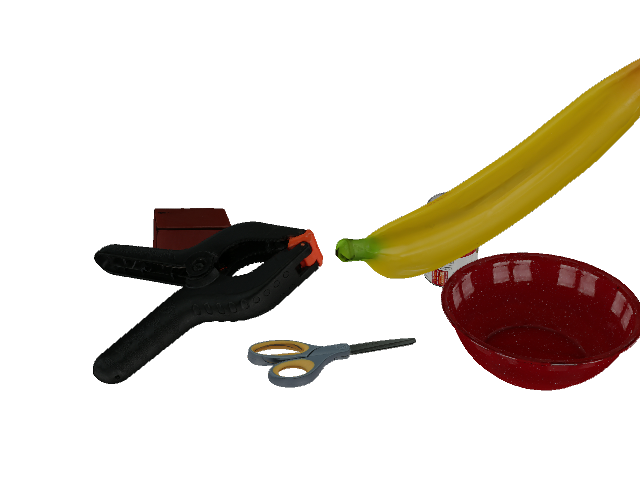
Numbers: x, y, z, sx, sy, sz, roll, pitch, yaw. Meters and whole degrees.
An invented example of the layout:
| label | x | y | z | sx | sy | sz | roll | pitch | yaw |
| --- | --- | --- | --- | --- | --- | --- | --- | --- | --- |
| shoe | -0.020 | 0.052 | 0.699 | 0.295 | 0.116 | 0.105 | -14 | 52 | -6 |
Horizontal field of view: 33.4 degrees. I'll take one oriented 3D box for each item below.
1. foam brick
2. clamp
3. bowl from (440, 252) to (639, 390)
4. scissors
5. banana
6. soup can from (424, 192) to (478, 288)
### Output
| label | x | y | z | sx | sy | sz | roll | pitch | yaw |
| --- | --- | --- | --- | --- | --- | --- | --- | --- | --- |
| foam brick | -0.136 | -0.001 | 1.119 | 0.078 | 0.051 | 0.053 | -1 | 24 | -12 |
| clamp | -0.083 | 0.037 | 0.733 | 0.172 | 0.120 | 0.039 | -13 | -38 | 14 |
| bowl | 0.177 | 0.073 | 0.870 | 0.162 | 0.055 | 0.162 | 1 | 31 | -1 |
| scissors | 0.019 | 0.136 | 1.209 | 0.201 | 0.016 | 0.096 | 0 | 25 | -8 |
| banana | 0.101 | -0.030 | 0.583 | 0.198 | 0.037 | 0.069 | -33 | -12 | 0 |
| soup can | 0.161 | 0.001 | 1.312 | 0.068 | 0.102 | 0.068 | -1 | 37 | 0 |
